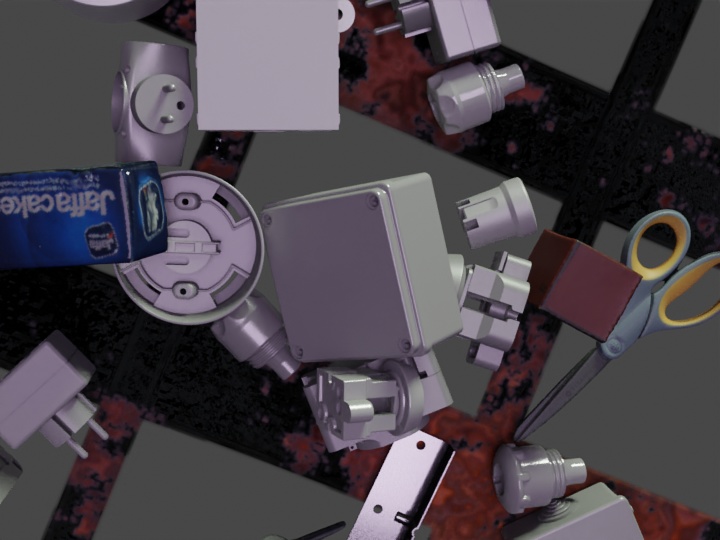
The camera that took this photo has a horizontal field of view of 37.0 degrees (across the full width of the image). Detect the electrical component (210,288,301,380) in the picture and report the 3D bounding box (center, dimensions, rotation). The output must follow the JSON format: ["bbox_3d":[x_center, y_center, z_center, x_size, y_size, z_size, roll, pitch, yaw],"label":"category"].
[{"bbox_3d":[-0.066,0.046,0.724,0.043,0.043,0.062,-43,99,1],"label":"electrical component"}]

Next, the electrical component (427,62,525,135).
[{"bbox_3d":[0.079,-0.119,0.719,0.062,0.043,0.043,-21,98,-4],"label":"electrical component"}]

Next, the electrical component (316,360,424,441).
[{"bbox_3d":[0.007,0.081,0.675,0.055,0.066,0.048,-2,96,-24],"label":"electrical component"}]

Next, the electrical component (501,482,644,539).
[{"bbox_3d":[0.156,0.208,0.759,0.100,0.048,0.099,-24,98,-2],"label":"electrical component"}]

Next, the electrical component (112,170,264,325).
[{"bbox_3d":[-0.112,-0.016,0.703,0.099,0.064,0.099,-1,96,-5],"label":"electrical component"}]

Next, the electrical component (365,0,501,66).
[{"bbox_3d":[0.042,-0.176,0.708,0.076,0.047,0.083,-17,98,-3],"label":"electrical component"}]

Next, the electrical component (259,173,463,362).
[{"bbox_3d":[0.000,0.000,0.692,0.109,0.056,0.108,-7,99,40],"label":"electrical component"}]

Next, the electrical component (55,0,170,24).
[{"bbox_3d":[-0.161,-0.214,0.678,0.108,0.060,0.108,-1,96,-5],"label":"electrical component"}]

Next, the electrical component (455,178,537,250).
[{"bbox_3d":[0.092,-0.037,0.732,0.046,0.040,0.040,-19,98,3],"label":"electrical component"}]

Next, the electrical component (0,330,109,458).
[{"bbox_3d":[-0.202,0.092,0.716,0.066,0.047,0.076,-42,100,0],"label":"electrical component"}]

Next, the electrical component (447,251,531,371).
[{"bbox_3d":[0.075,0.022,0.727,0.057,0.058,0.078,18,88,-8],"label":"electrical component"}]

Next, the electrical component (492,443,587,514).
[{"bbox_3d":[0.127,0.143,0.752,0.062,0.048,0.048,-4,97,-12],"label":"electrical component"}]

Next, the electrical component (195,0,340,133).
[{"bbox_3d":[-0.060,-0.164,0.692,0.089,0.061,0.150,-1,96,-5],"label":"electrical component"}]

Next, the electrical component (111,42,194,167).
[{"bbox_3d":[-0.129,-0.105,0.684,0.044,0.079,0.077,2,96,-23],"label":"electrical component"}]

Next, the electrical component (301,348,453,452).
[{"bbox_3d":[0.012,0.085,0.732,0.089,0.050,0.055,-22,97,-2],"label":"electrical component"}]

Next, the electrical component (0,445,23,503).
[{"bbox_3d":[-0.270,0.134,0.681,0.057,0.113,0.078,-44,98,-2],"label":"electrical component"}]
